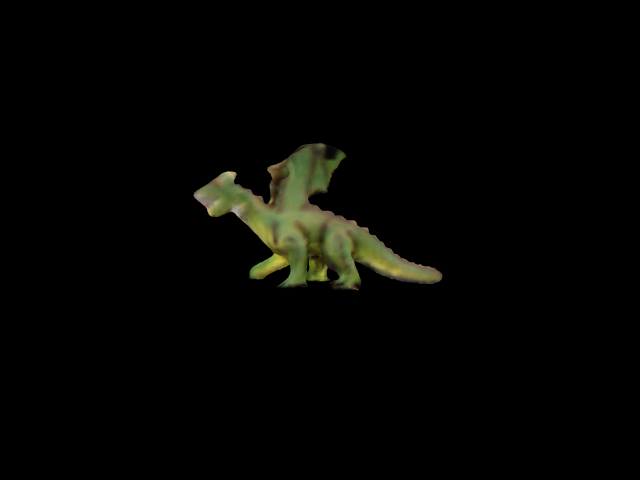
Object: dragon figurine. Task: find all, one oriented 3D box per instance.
[{"bbox_3d":[0.003,-0.043,0.850,0.410,0.243,0.122,0,-3,-11],"label":"dragon figurine"}]
